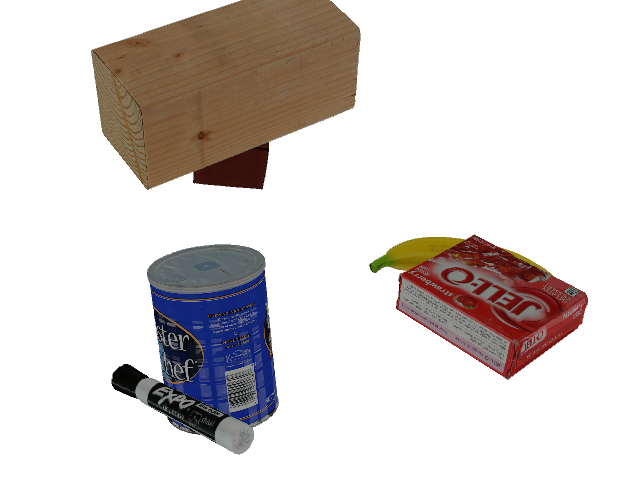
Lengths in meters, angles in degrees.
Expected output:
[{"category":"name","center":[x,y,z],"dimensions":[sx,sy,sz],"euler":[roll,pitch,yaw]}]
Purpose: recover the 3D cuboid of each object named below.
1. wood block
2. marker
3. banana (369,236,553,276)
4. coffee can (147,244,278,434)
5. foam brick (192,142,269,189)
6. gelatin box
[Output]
[{"category":"wood block","center":[-0.077,-0.135,0.905],"dimensions":[0.205,0.091,0.090],"euler":[-24,52,-24]},{"category":"marker","center":[-0.090,0.103,0.669],"dimensions":[0.121,0.020,0.020],"euler":[18,12,39]},{"category":"banana","center":[0.153,0.028,1.097],"dimensions":[0.198,0.037,0.069],"euler":[7,43,12]},{"category":"coffee can","center":[-0.094,0.086,0.946],"dimensions":[0.103,0.140,0.103],"euler":[-4,19,1]},{"category":"foam brick","center":[-0.096,-0.092,1.150],"dimensions":[0.078,0.051,0.053],"euler":[5,30,-4]},{"category":"gelatin box","center":[0.102,0.037,0.641],"dimensions":[0.073,0.030,0.089],"euler":[-25,43,-38]}]
